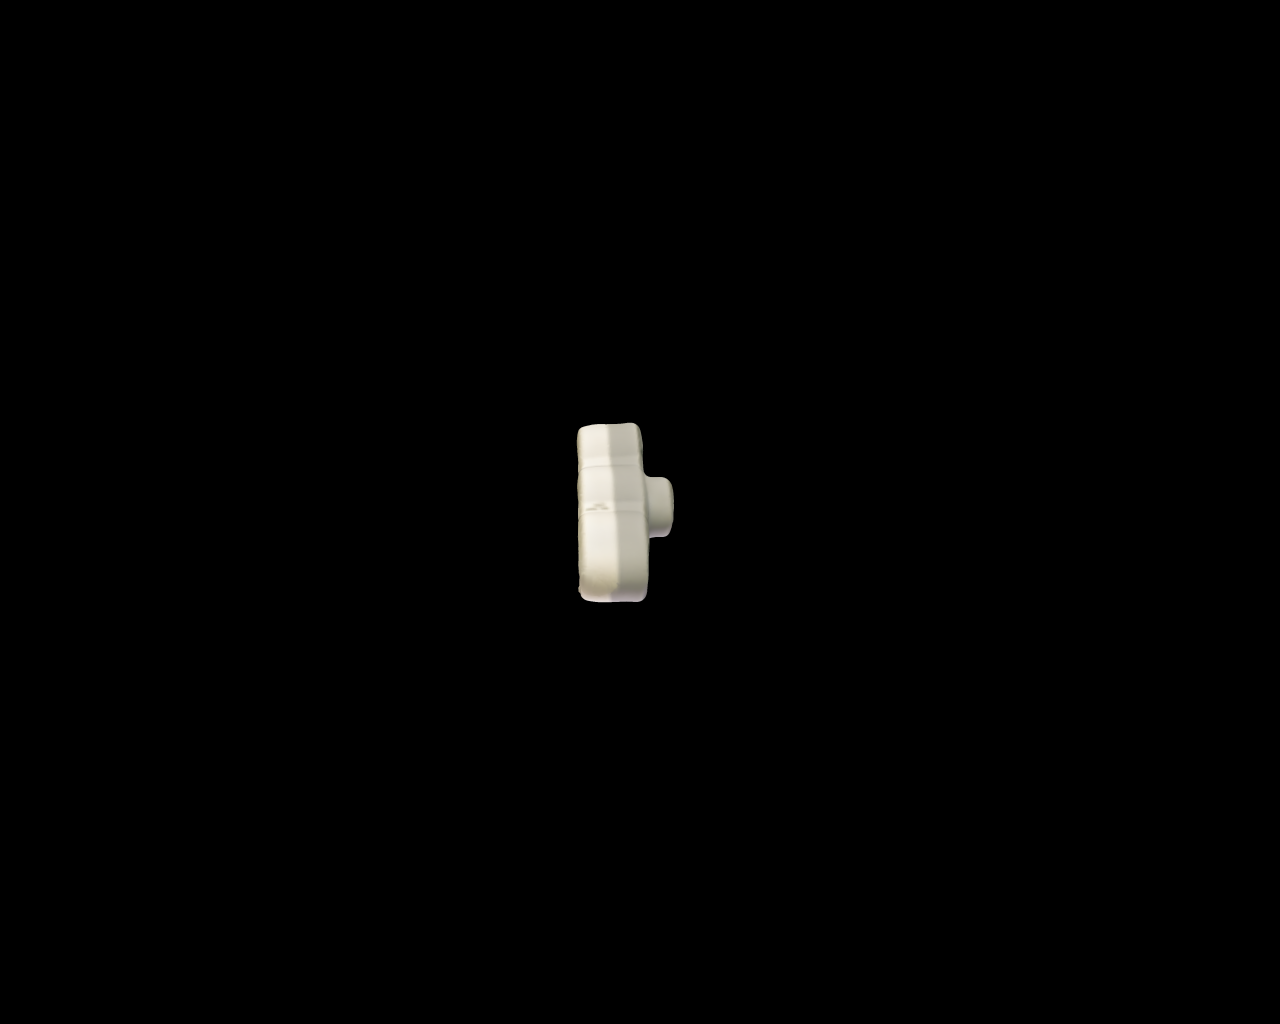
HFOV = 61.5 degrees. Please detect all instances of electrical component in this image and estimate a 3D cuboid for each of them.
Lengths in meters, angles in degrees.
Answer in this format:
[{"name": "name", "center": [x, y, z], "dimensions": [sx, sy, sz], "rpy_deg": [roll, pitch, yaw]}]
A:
[{"name": "electrical component", "center": [0.001, -0.003, 0.650], "dimensions": [0.074, 0.052, 0.138], "rpy_deg": [-2, 40, -2]}]
